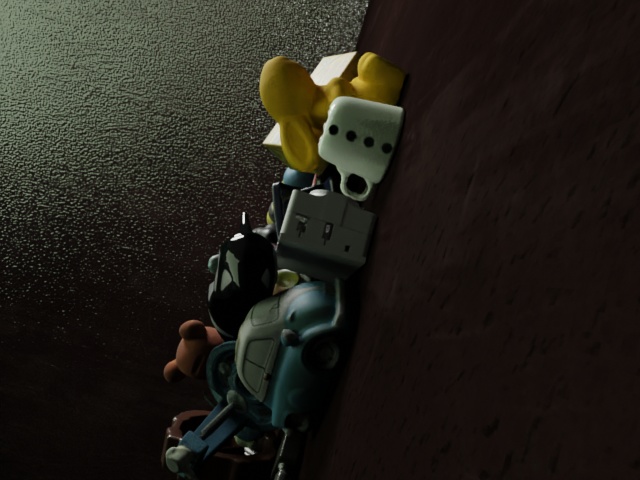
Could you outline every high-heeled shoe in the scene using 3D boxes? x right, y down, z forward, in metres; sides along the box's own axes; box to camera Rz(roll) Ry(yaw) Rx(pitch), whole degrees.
[{"bbox_3d":[-0.090,0.082,0.630,0.145,0.086,0.248,-103,17,-50],"label":"high-heeled shoe"}]

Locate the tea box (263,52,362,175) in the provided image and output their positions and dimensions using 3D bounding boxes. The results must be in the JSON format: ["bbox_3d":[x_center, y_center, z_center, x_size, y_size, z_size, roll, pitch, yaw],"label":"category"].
[{"bbox_3d":[0.004,-0.183,0.780,0.169,0.068,0.098,-54,32,-7],"label":"tea box"}]

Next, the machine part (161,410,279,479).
[{"bbox_3d":[-0.146,0.310,0.793,0.179,0.179,0.056,-149,73,-86],"label":"machine part"}]

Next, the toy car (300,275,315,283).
[{"bbox_3d":[-0.031,0.074,0.984,0.202,0.056,0.073,-75,-2,-45],"label":"toy car"}]

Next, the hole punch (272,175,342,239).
[{"bbox_3d":[-0.018,-0.024,0.743,0.116,0.092,0.142,129,131,-80],"label":"hole punch"}]

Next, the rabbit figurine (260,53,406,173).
[{"bbox_3d":[0.002,-0.163,0.680,0.122,0.173,0.162,-123,53,-79],"label":"rabbit figurine"}]

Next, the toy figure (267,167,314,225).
[{"bbox_3d":[-0.041,-0.080,0.981,0.082,0.089,0.180,-35,-29,-44],"label":"toy figure"}]

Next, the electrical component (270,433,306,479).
[{"bbox_3d":[-0.036,0.237,0.591,0.094,0.021,0.063,-72,1,-51],"label":"electrical component"}]

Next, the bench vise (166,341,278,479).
[{"bbox_3d":[-0.102,0.204,0.647,0.223,0.129,0.240,-57,-11,32],"label":"bench vise"}]

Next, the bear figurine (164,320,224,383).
[{"bbox_3d":[-0.129,0.176,0.831,0.132,0.196,0.120,-108,36,-73],"label":"bear figurine"}]

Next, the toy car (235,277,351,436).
[{"bbox_3d":[-0.033,0.108,0.540,0.109,0.103,0.161,-81,10,-68],"label":"toy car"}]

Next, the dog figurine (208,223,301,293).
[{"bbox_3d":[-0.062,0.056,0.832,0.191,0.108,0.219,-37,26,-28],"label":"dog figurine"}]
